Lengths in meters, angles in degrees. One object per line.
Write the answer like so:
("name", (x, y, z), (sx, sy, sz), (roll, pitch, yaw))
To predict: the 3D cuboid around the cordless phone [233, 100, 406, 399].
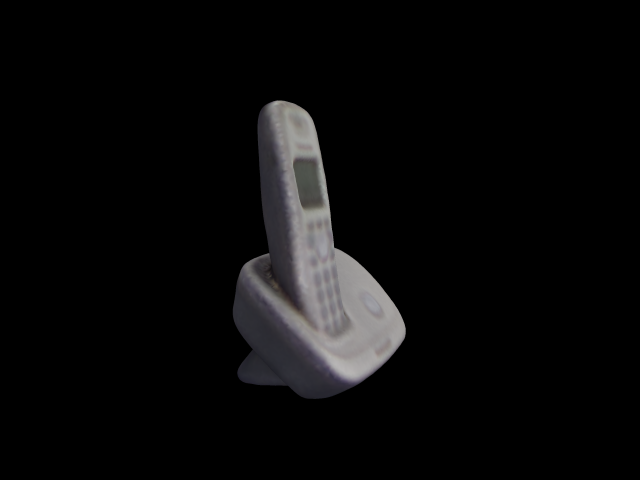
("cordless phone", (0.004, 0.001, 0.400), (0.094, 0.185, 0.148), (3, 7, 22))
